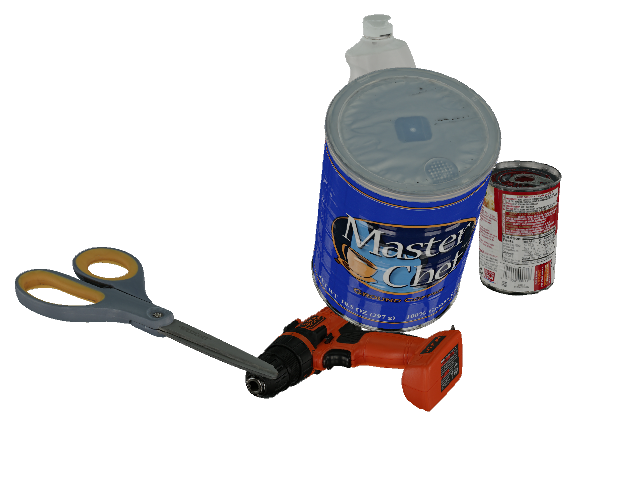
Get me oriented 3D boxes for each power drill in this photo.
[{"bbox_3d":[0.038,0.123,1.090,0.188,0.057,0.184,8,23,28],"label":"power drill"}]

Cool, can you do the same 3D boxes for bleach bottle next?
[{"bbox_3d":[0.055,-0.118,1.164,0.102,0.251,0.068,-6,26,-9],"label":"bleach bottle"}]

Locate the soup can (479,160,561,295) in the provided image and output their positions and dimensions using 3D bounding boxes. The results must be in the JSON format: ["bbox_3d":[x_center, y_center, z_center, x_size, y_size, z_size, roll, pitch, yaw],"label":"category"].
[{"bbox_3d":[0.174,-0.011,0.936,0.068,0.102,0.068,-2,24,1],"label":"soup can"}]

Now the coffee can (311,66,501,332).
[{"bbox_3d":[0.049,-0.023,0.670,0.102,0.103,0.140,0,-38,-5],"label":"coffee can"}]

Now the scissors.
[{"bbox_3d":[-0.107,0.043,0.719,0.202,0.016,0.096,12,30,14],"label":"scissors"}]
